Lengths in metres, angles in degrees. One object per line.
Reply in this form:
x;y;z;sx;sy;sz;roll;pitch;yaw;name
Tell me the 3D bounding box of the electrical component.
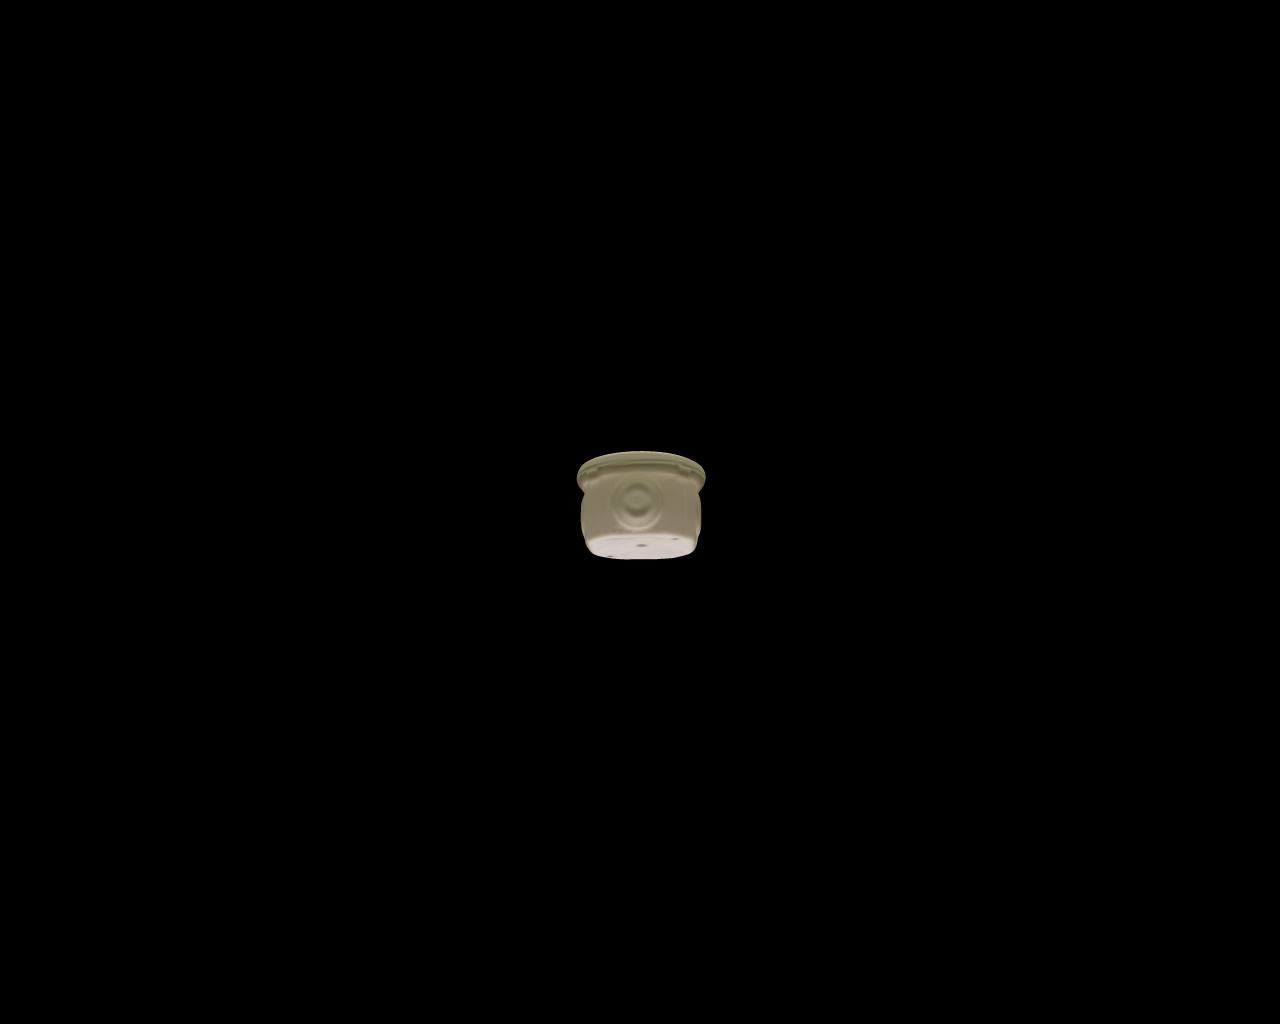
0.001;-0.003;0.650;0.080;0.051;0.080;0;-15;0;electrical component
